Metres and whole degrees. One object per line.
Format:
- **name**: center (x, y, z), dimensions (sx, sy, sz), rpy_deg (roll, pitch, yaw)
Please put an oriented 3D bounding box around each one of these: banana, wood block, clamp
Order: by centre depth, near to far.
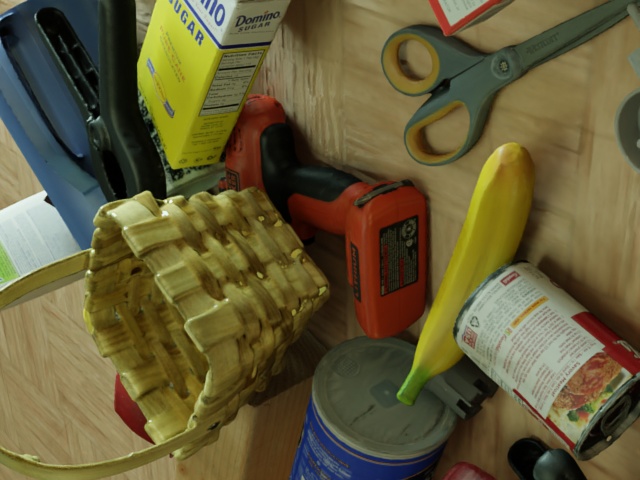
- **clamp**: center (0.172, 0.187, 0.631), dimensions (0.171, 0.039, 0.120), rpy_deg (51, -178, 16)
- **banana**: center (0.095, 0.016, 0.640), dimensions (0.037, 0.069, 0.198), rpy_deg (21, 126, 8)
- **clamp**: center (-0.150, -0.089, 0.794), dimensions (0.165, 0.036, 0.210), rpy_deg (-5, 104, 61)
- **wood block**: center (-0.061, 0.162, 0.926), dimensions (0.090, 0.090, 0.206), rpy_deg (43, 141, 30)

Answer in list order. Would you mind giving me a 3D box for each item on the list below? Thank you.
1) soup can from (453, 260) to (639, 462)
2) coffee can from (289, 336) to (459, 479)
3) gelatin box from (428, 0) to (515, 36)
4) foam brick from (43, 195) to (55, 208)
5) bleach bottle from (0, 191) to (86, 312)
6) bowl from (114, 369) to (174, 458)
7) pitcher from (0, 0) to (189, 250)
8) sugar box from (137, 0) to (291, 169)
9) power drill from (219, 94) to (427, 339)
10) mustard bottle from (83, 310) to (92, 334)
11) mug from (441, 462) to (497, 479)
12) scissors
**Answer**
- **soup can**: center (0.134, 0.067, 0.613), dimensions (0.102, 0.068, 0.068), rpy_deg (44, 141, 31)
- **coffee can**: center (0.035, 0.153, 0.775), dimensions (0.103, 0.102, 0.140), rpy_deg (44, 142, 29)
- **gelatin box**: center (0.074, -0.142, 0.469), dimensions (0.089, 0.030, 0.073), rpy_deg (-26, 90, 58)
- **foam brick**: center (-0.212, -0.043, 1.013), dimensions (0.078, 0.051, 0.053), rpy_deg (33, 154, -16)
- **bleach bottle**: center (-0.303, 0.014, 1.025), dimensions (0.102, 0.250, 0.068), rpy_deg (55, 145, 17)
- **bowl**: center (-0.146, 0.106, 0.927), dimensions (0.162, 0.055, 0.162), rpy_deg (-174, 90, -83)
- **pitcher**: center (-0.199, -0.087, 0.920), dimensions (0.243, 0.149, 0.145), rpy_deg (61, 147, 1)
- **sugar box**: center (-0.079, -0.136, 0.728), dimensions (0.093, 0.048, 0.176), rpy_deg (64, 151, 24)
- **power drill**: center (-0.005, 0.001, 0.776), dimensions (0.188, 0.057, 0.184), rpy_deg (27, 131, 44)
- **mustard bottle**: center (-0.193, 0.080, 1.089), dimensions (0.192, 0.058, 0.096), rpy_deg (2, 110, 55)
- **mug**: center (0.091, 0.198, 0.697), dimensions (0.093, 0.081, 0.117), rpy_deg (47, 165, -19)
- **scissors**: center (0.093, -0.112, 0.605), dimensions (0.096, 0.016, 0.202), rpy_deg (58, 146, 11)
